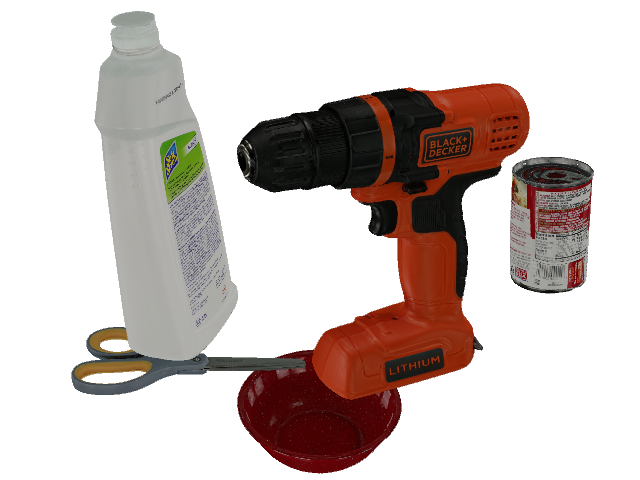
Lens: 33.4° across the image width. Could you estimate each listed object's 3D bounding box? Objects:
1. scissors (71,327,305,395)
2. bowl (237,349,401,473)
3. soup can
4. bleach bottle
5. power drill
[{"bbox_3d":[-0.123,0.100,0.955,0.201,0.016,0.096,-7,32,-18],"label":"scissors"},{"bbox_3d":[-0.001,0.179,1.060,0.162,0.055,0.162,0,33,0],"label":"bowl"},{"bbox_3d":[0.199,-0.013,0.924,0.068,0.102,0.068,-3,24,1],"label":"soup can"},{"bbox_3d":[-0.112,-0.041,0.760,0.068,0.251,0.102,7,33,16],"label":"bleach bottle"},{"bbox_3d":[0.037,0.001,0.642,0.184,0.188,0.057,-11,31,-23],"label":"power drill"}]
